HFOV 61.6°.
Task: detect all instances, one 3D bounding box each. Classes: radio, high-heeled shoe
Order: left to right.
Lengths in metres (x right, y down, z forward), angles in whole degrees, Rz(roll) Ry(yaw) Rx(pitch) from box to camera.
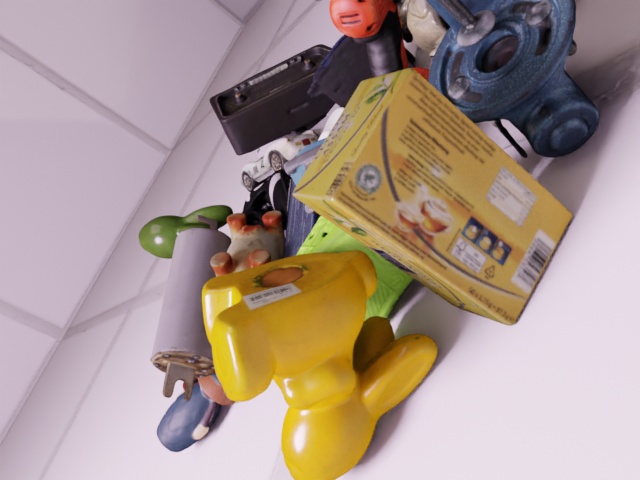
[{"bbox_3d":[-0.078,-0.030,0.777,0.145,0.086,0.249,-41,15,13],"label":"high-heeled shoe"},{"bbox_3d":[-0.061,-0.236,0.884,0.230,0.073,0.131,-27,37,-7],"label":"radio"}]

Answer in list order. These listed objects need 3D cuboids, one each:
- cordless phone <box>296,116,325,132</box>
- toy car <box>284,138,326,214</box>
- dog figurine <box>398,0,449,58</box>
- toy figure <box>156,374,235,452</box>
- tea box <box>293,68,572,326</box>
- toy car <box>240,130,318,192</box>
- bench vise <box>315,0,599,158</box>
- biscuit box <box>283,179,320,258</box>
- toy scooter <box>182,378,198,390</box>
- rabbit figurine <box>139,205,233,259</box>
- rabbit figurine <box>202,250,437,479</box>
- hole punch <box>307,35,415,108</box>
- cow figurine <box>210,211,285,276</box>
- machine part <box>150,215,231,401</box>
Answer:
[{"bbox_3d":[-0.017,-0.263,1.000,0.184,0.088,0.146,9,65,52],"label":"cordless phone"},{"bbox_3d":[0.048,-0.051,0.535,0.109,0.161,0.103,-14,84,39],"label":"toy car"},{"bbox_3d":[0.143,-0.278,0.692,0.172,0.121,0.190,-63,8,-12],"label":"dog figurine"},{"bbox_3d":[-0.136,0.187,0.652,0.154,0.064,0.058,-48,-13,7],"label":"toy figure"},{"bbox_3d":[0.080,-0.024,0.369,0.098,0.169,0.068,-58,23,-7],"label":"tea box"},{"bbox_3d":[-0.070,-0.127,0.885,0.073,0.056,0.202,-23,2,-31],"label":"toy car"},{"bbox_3d":[0.122,-0.176,0.423,0.129,0.240,0.224,-32,49,38],"label":"bench vise"},{"bbox_3d":[-0.001,-0.002,0.609,0.063,0.059,0.203,-36,36,38],"label":"biscuit box"},{"bbox_3d":[-0.145,0.127,0.726,0.184,0.075,0.135,-47,25,28],"label":"toy scooter"},{"bbox_3d":[-0.194,0.020,0.834,0.159,0.170,0.121,-39,29,36],"label":"rabbit figurine"},{"bbox_3d":[-0.001,0.100,0.414,0.162,0.173,0.122,-17,12,-24],"label":"rabbit figurine"},{"bbox_3d":[0.066,-0.236,0.747,0.142,0.115,0.092,-42,19,29],"label":"hole punch"},{"bbox_3d":[-0.076,0.063,0.615,0.086,0.127,0.195,-8,31,6],"label":"cow figurine"},{"bbox_3d":[-0.149,0.072,0.648,0.079,0.079,0.243,-35,40,40],"label":"machine part"}]
